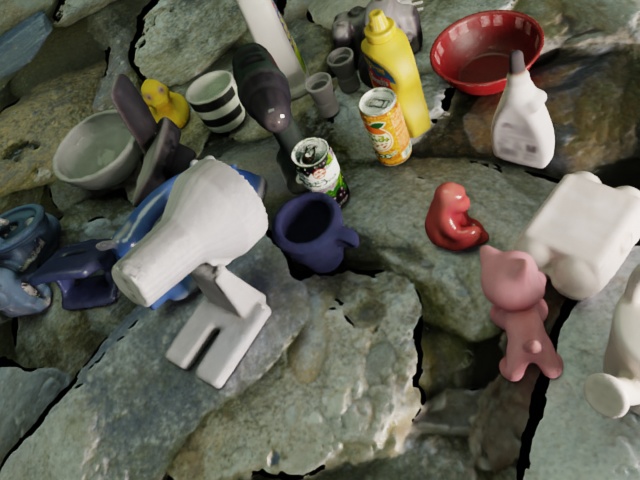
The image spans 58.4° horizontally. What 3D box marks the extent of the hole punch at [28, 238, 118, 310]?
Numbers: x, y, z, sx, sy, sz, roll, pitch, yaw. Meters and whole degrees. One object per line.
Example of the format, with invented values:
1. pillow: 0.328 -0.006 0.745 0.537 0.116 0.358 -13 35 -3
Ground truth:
1. hole punch: -0.359 0.040 0.851 0.108 0.091 0.101 -10 54 15

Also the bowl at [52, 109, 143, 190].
1. bowl: -0.371 -0.145 0.995 0.167 0.075 0.167 -10 54 15

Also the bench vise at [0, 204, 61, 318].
1. bench vise: -0.472 0.000 0.840 0.121 0.220 0.207 -26 51 3

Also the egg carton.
1. egg carton: 0.290 -0.006 0.639 0.107 0.070 0.150 29 71 35

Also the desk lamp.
1. desk lamp: -0.139 0.039 0.685 0.117 0.214 0.203 18 65 31

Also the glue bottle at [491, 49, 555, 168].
1. glue bottle: 0.245 -0.160 0.699 0.077 0.173 0.037 23 68 33

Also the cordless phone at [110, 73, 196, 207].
1. cordless phone: -0.283 -0.152 0.894 0.094 0.185 0.147 -11 54 15

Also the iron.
1. iron: -0.189 -0.037 0.804 0.118 0.142 0.258 29 71 35

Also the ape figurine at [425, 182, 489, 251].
1. ape figurine: 0.162 -0.034 0.695 0.076 0.092 0.078 -7 55 18

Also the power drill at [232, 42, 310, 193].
1. power drill: -0.054 -0.166 0.799 0.075 0.209 0.229 -27 51 2

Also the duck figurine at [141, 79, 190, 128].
1. duck figurine: -0.289 -0.254 1.032 0.077 0.086 0.104 -33 51 -3

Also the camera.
1. camera: 0.083 -0.315 0.918 0.142 0.101 0.137 -1 57 21

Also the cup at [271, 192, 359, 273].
1. cup: 0.007 0.003 0.729 0.117 0.095 0.092 16 64 30

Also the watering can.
1. watering can: 0.301 0.086 0.490 0.100 0.194 0.173 19 66 31

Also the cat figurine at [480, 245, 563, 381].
1. cat figurine: 0.205 0.067 0.591 0.067 0.118 0.127 -13 53 13
